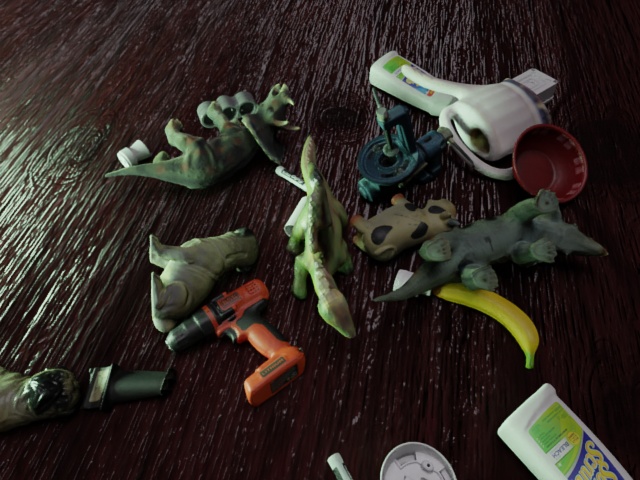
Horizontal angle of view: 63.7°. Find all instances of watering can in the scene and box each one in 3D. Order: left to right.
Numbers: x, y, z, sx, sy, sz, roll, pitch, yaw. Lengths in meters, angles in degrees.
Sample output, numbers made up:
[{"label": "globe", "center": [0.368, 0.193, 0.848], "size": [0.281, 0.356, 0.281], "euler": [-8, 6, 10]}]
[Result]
[{"label": "watering can", "center": [0.346, -0.285, 1.112], "size": [0.226, 0.102, 0.352], "euler": [-27, 71, -16]}]

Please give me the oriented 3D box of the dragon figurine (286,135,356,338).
[{"label": "dragon figurine", "center": [0.003, -0.042, 0.838], "size": [0.122, 0.239, 0.417], "euler": [-7, 70, -6]}]
